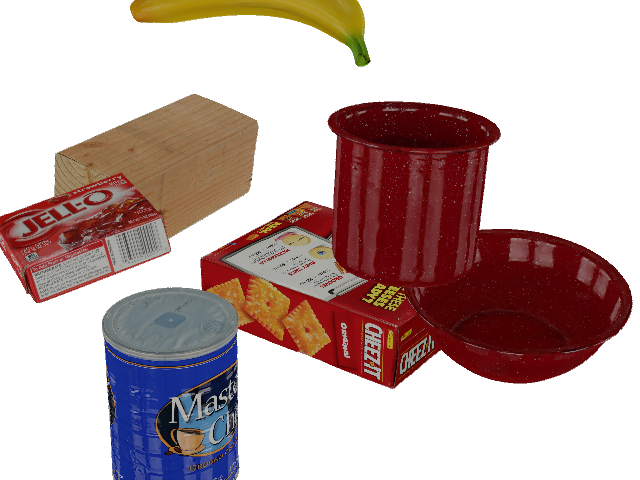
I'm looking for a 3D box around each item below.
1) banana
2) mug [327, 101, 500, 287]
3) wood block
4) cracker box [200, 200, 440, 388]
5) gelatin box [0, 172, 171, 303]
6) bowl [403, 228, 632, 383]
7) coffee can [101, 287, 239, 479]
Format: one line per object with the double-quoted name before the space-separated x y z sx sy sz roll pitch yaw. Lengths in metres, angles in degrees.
"banana" -0.047 -0.182 0.819 0.198 0.069 0.037 13 -40 16
"mug" 0.052 -0.030 0.600 0.093 0.081 0.117 9 23 15
"wood block" -0.161 -0.066 1.070 0.090 0.091 0.205 25 34 23
"cracker box" 0.022 0.044 0.984 0.214 0.072 0.163 18 31 32
"gelatin box" -0.146 -0.004 0.649 0.089 0.030 0.073 -22 33 -20
"bowl" 0.139 0.054 0.774 0.162 0.055 0.162 0 31 0
"coffee can" -0.115 0.122 0.834 0.103 0.140 0.103 1 25 -1
